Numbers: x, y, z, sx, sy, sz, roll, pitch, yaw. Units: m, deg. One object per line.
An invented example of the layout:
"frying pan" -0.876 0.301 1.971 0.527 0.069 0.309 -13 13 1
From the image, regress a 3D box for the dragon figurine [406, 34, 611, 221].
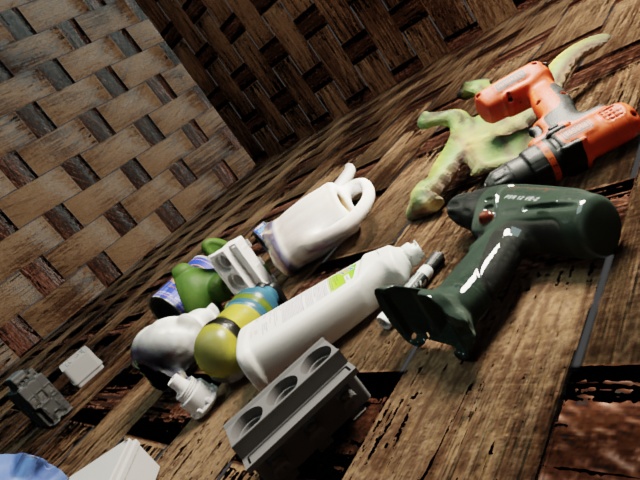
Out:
"dragon figurine" 0.291 -0.163 0.772 0.407 0.120 0.248 -33 32 16

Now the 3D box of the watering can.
"watering can" 0.003 -0.049 0.975 0.223 0.103 0.353 -34 16 10

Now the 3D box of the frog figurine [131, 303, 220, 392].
"frog figurine" -0.222 0.155 0.836 0.135 0.122 0.163 -49 11 50
